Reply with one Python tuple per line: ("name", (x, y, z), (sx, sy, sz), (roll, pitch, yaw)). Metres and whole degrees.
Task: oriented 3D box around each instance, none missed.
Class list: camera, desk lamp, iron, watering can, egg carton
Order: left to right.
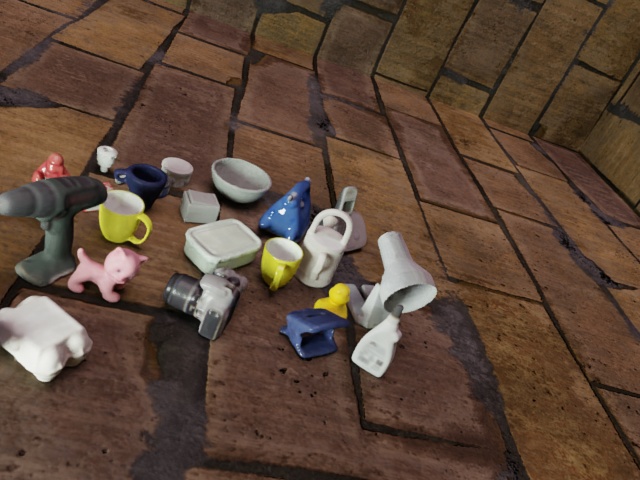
("egg carton", (-0.450, 0.156, 0.922), (0.150, 0.069, 0.107), (33, 32, 15))
("camera", (-0.226, 0.102, 1.130), (0.137, 0.101, 0.143), (24, 31, -1))
("iron", (-0.065, -0.100, 1.511), (0.118, 0.141, 0.258), (26, 31, 2))
("watering can", (0.010, 0.004, 1.352), (0.101, 0.194, 0.172), (9, 34, -24))
("desk lamp", (0.150, 0.101, 1.282), (0.118, 0.213, 0.202), (6, 35, -28))

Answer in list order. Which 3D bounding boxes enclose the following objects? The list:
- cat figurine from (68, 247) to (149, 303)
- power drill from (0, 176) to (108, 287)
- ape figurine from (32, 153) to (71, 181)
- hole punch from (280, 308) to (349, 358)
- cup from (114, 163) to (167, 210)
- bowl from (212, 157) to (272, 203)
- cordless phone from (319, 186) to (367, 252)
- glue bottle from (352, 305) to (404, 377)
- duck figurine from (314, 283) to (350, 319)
("cat figurine", (-0.395, 0.050, 1.075), (0.128, 0.117, 0.067), (17, 31, -13))
("power drill", (-0.487, -0.024, 1.035), (0.075, 0.208, 0.230), (30, 31, 10))
("ape figurine", (-0.592, -0.151, 1.271), (0.078, 0.092, 0.076), (11, 33, -21))
("hole punch", (-0.011, 0.175, 1.176), (0.109, 0.091, 0.100), (-4, 41, -38))
("cup", (-0.424, -0.120, 1.337), (0.118, 0.095, 0.091), (8, 34, -25))
("bowl", (-0.218, -0.149, 1.545), (0.168, 0.074, 0.167), (18, 31, -11))
("cordless phone", (0.080, -0.060, 1.509), (0.148, 0.185, 0.094), (-12, 46, -45))
("glue bottle", (0.130, 0.197, 1.160), (0.078, 0.173, 0.037), (31, 31, 12))
("duck figurine", (0.034, 0.137, 1.270), (0.077, 0.086, 0.105), (31, 31, 12))
